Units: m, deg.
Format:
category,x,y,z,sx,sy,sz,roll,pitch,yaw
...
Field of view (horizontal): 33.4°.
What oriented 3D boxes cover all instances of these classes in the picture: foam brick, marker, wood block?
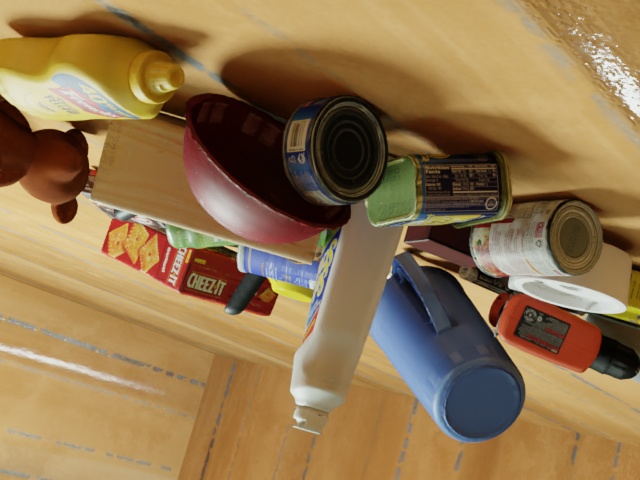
category,x,y,z,sx,sy,sz,roll,pitch,yaw
foam brick,0.131,-0.010,1.041,0.078,0.051,0.053,21,168,-23
marker,0.220,0.058,1.318,0.121,0.020,0.020,23,167,-32
wood block,-0.094,-0.053,0.984,0.206,0.090,0.091,16,-172,-1

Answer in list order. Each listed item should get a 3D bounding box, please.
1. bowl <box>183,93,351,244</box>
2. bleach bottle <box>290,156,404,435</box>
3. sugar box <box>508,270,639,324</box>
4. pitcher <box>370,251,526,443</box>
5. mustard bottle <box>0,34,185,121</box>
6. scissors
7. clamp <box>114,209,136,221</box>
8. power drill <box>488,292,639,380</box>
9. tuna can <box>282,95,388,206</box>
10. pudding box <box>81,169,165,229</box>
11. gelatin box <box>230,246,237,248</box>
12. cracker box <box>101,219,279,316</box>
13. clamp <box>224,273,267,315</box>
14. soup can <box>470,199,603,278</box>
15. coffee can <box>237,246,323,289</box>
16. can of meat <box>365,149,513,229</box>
category,x,y,z,sx,sy,sz,roll,pitch,yaw
bowl,-0.054,-0.048,0.872,0.162,0.055,0.162,32,-155,-17
bleach bottle,0.024,0.051,0.971,0.068,0.251,0.103,18,168,-10
sugar box,0.290,0.050,1.120,0.176,0.048,0.093,13,170,7
pitcher,0.146,0.125,1.260,0.149,0.145,0.243,22,-166,-20
mustard bottle,-0.180,-0.131,0.868,0.192,0.058,0.096,6,160,40
scissors,0.277,0.069,1.227,0.096,0.016,0.202,27,175,-21
clamp,-0.150,-0.060,1.137,0.164,0.036,0.210,-3,162,-2
power drill,0.271,0.110,1.187,0.184,0.057,0.187,22,179,14
tuna can,0.013,-0.069,0.831,0.086,0.086,0.034,25,164,-39
pudding box,-0.245,-0.052,1.379,0.090,0.039,0.113,12,168,14
gelatin box,-0.129,-0.014,1.426,0.073,0.030,0.089,9,170,29
cracker box,-0.178,0.033,1.477,0.163,0.072,0.214,18,-177,-42
clamp,-0.062,0.017,1.248,0.172,0.120,0.039,-15,-179,28
soup can,0.193,-0.001,0.957,0.068,0.068,0.102,23,166,-30
coffee can,-0.008,0.001,1.152,0.140,0.103,0.103,14,169,8
can of meat,0.093,-0.040,0.868,0.083,0.057,0.102,-2,176,-22
